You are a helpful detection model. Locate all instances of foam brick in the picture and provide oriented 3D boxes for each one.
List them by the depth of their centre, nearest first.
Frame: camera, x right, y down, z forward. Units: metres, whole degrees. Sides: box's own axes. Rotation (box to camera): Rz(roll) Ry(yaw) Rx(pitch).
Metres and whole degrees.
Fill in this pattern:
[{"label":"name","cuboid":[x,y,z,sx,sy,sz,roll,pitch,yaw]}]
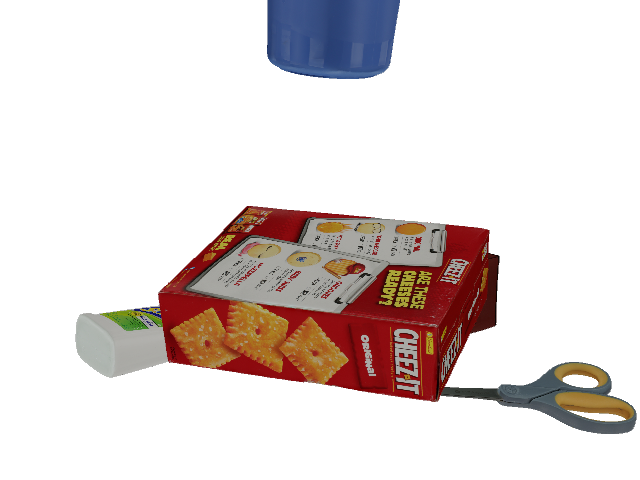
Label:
[{"label":"foam brick","cuboid":[0.148,0.051,1.104,0.051,0.078,0.053,-14,20,-41]}]

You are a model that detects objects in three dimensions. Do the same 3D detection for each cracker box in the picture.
[{"label":"cracker box","cuboid":[0.008,0.043,0.823,0.214,0.072,0.164,6,27,20]}]

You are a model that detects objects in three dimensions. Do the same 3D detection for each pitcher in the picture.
[{"label":"pitcher","cuboid":[0.022,-0.260,0.882,0.145,0.243,0.149,8,19,10]}]

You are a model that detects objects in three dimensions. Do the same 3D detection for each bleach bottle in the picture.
[{"label":"bleach bottle","cuboid":[-0.196,0.119,1.442,0.250,0.068,0.103,-11,25,-40]}]

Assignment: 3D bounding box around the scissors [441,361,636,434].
[{"label":"scissors","cuboid":[0.173,0.125,0.931,0.202,0.016,0.096,12,29,8]}]
